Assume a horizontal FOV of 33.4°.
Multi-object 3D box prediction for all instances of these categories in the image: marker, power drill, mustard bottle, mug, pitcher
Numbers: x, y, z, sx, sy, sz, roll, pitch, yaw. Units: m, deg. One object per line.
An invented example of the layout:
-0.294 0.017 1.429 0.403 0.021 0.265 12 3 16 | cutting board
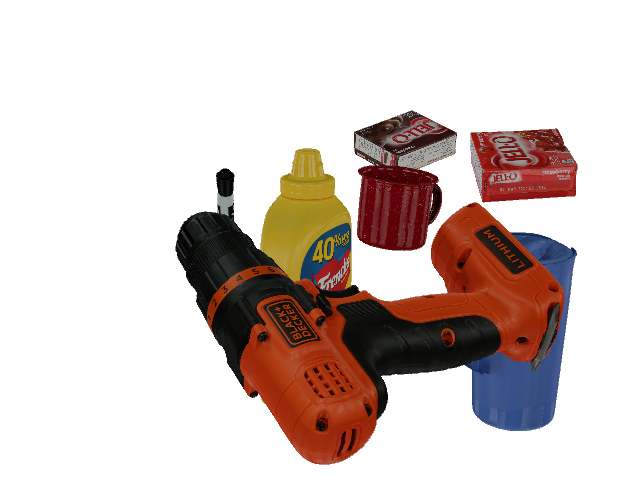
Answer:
-0.100 -0.026 1.128 0.020 0.121 0.020 2 41 -2 | marker
0.027 0.032 0.609 0.187 0.057 0.185 -14 45 -26 | power drill
-0.010 0.026 0.812 0.058 0.192 0.096 9 18 30 | mustard bottle
0.095 -0.039 1.241 0.117 0.081 0.093 -8 21 -39 | mug
0.245 0.119 1.376 0.149 0.243 0.144 5 18 16 | pitcher

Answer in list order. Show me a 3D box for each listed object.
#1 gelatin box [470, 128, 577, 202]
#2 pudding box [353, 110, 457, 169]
0.161 -0.062 0.854 0.073 0.030 0.089 -3 25 3 | gelatin box
0.115 -0.133 1.452 0.113 0.039 0.090 -25 39 -30 | pudding box
